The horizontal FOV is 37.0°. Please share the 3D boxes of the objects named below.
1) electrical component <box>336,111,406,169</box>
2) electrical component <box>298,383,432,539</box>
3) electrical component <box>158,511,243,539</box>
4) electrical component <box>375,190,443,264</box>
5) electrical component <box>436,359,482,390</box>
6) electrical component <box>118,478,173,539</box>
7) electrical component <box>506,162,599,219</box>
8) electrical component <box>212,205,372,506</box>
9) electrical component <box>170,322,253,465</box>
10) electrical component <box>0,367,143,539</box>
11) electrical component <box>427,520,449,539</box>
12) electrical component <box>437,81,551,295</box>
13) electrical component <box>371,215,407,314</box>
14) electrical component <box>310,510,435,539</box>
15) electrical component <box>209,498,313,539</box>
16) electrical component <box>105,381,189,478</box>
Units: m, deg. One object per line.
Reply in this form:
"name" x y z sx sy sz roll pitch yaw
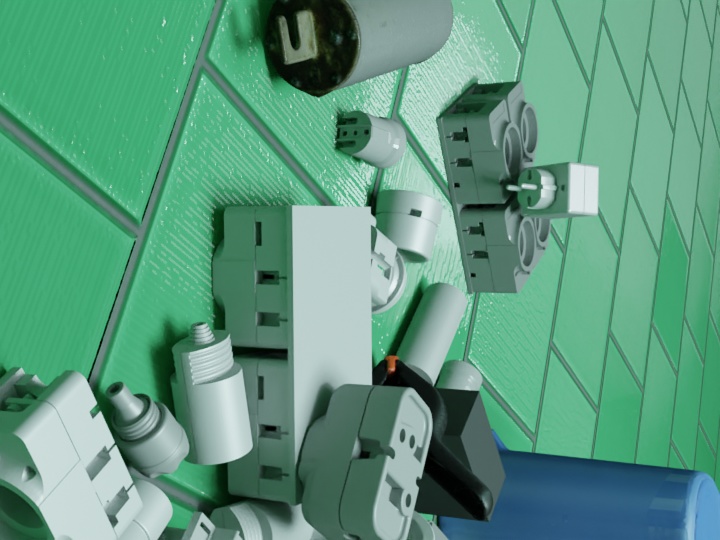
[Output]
"electrical component" 0.008 -0.103 0.839 0.046 0.040 0.040 11 81 -56
"electrical component" 0.002 0.122 0.676 0.053 0.059 0.095 53 45 -49
"electrical component" -0.107 0.206 0.599 0.078 0.063 0.121 62 39 -43
"electrical component" 0.037 -0.035 0.881 0.055 0.055 0.047 33 66 -58
"electrical component" 0.087 0.113 0.996 0.046 0.040 0.040 -60 141 -35
"electrical component" -0.130 0.145 0.580 0.065 0.044 0.044 -59 140 -52
"electrical component" 0.172 -0.075 1.000 0.077 0.066 0.047 3 88 -33
"electrical component" -0.043 0.051 0.721 0.105 0.060 0.186 -5 95 -62
"electrical component" -0.091 0.071 0.647 0.043 0.043 0.081 -30 117 -59
"electrical component" -0.153 0.100 0.521 0.055 0.050 0.089 -53 135 -49
"electrical component" 0.040 0.256 0.889 0.113 0.057 0.078 56 44 -48
"electrical component" 0.139 -0.082 1.066 0.105 0.060 0.186 -48 132 -52
"electrical component" 0.000 0.000 0.807 0.057 0.058 0.078 39 57 -53
"electrical component" -0.001 0.215 0.762 0.108 0.108 0.060 -33 125 -58
"electrical component" -0.069 0.169 0.692 0.081 0.043 0.043 2 89 -62
"electrical component" -0.122 0.086 0.599 0.061 0.035 0.035 64 37 -37
